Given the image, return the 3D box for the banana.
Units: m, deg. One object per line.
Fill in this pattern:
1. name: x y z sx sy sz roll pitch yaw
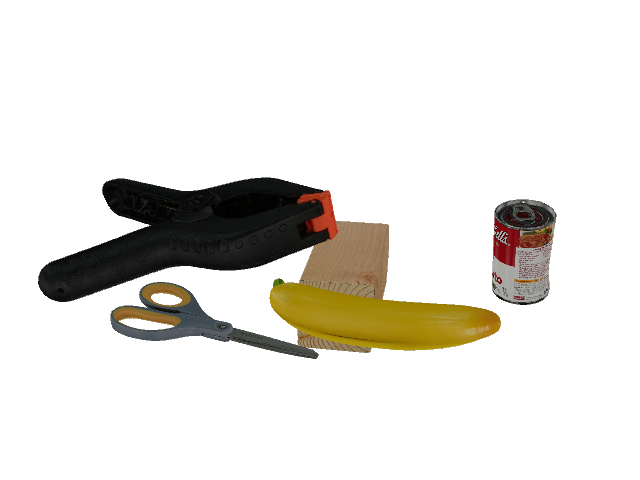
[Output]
1. banana: 0.037 0.056 0.830 0.198 0.037 0.069 10 31 23

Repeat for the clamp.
1. clamp: -0.079 -0.003 0.626 0.172 0.039 0.120 -2 37 24

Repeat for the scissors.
1. scissors: -0.100 0.076 1.036 0.201 0.016 0.096 5 31 0

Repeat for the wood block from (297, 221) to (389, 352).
1. wood block: 0.032 0.053 1.342 0.091 0.090 0.206 4 22 7

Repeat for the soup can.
1. soup can: 0.230 0.013 1.213 0.068 0.102 0.068 -2 30 1
